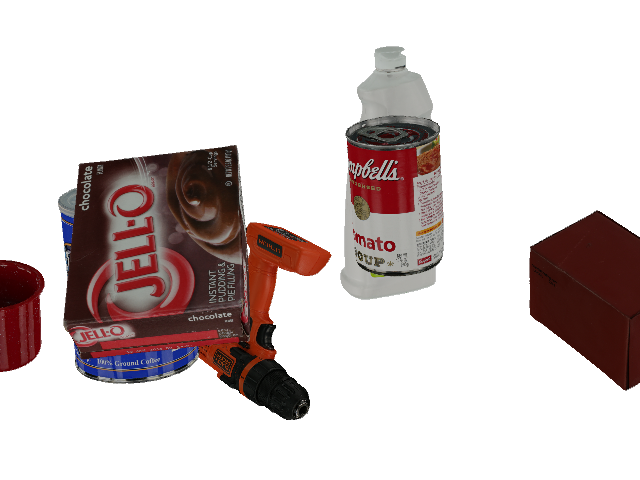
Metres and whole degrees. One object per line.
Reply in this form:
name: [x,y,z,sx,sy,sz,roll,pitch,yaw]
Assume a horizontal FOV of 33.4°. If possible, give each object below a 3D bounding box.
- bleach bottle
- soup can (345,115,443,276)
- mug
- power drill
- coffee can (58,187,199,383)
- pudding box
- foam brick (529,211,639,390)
bleach bottle: [0.067,-0.070,1.090,0.102,0.251,0.068,-10,22,-16]
soup can: [0.055,-0.033,0.784,0.068,0.102,0.068,-4,24,2]
mug: [-0.324,0.084,1.059,0.093,0.081,0.117,8,30,4]
power drill: [-0.055,0.086,1.189,0.185,0.188,0.057,28,11,41]
coffee can: [-0.152,0.030,0.860,0.103,0.140,0.103,-2,18,0]
pudding box: [-0.084,0.005,0.565,0.090,0.113,0.039,-6,-41,1]
foam brick: [0.156,0.030,0.573,0.051,0.053,0.078,-25,41,-20]
